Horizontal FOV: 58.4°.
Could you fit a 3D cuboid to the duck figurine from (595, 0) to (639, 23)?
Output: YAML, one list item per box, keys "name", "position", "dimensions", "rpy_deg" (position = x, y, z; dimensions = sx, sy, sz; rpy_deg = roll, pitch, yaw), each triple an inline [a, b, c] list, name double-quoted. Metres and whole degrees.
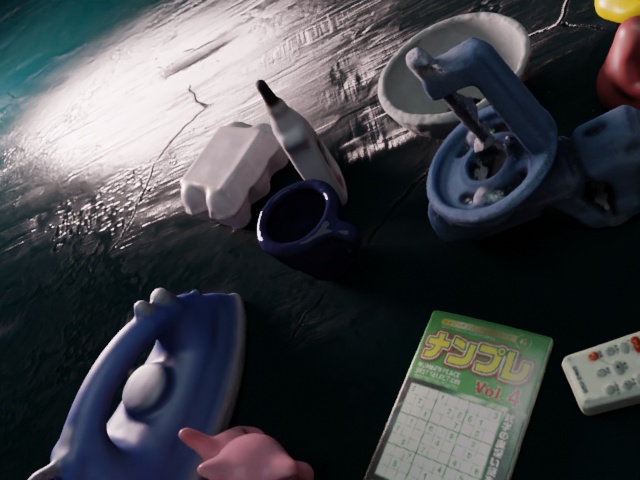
- name: "duck figurine"
  position: [0.342, -0.285, 0.600]
  dimensions: [0.104, 0.086, 0.077]
  rpy_deg: [12, 64, 38]

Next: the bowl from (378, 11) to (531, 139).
- name: "bowl"
  position: [0.153, -0.168, 0.635]
  dimensions: [0.167, 0.075, 0.167]
  rpy_deg: [-17, 49, 20]

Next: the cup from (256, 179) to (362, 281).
- name: "cup"
  position: [0.005, 0.002, 0.580]
  dimensions: [0.117, 0.095, 0.092]
  rpy_deg: [15, 65, 39]

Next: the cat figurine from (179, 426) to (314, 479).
- name: "cat figurine"
  position: [-0.064, 0.185, 0.464]
  dimensions: [0.127, 0.118, 0.067]
  rpy_deg: [15, 65, 39]

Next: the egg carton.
- name: "egg carton"
  position: [-0.109, -0.087, 0.738]
  dimensions: [0.107, 0.070, 0.150]
  rpy_deg: [12, 64, 38]

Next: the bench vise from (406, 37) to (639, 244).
- name: "bench vise"
  position: [0.166, -0.093, 0.465]
  dimensions: [0.207, 0.220, 0.121]
  rpy_deg: [-27, 46, 11]

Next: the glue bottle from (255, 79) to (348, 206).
- name: "glue bottle"
  position: [-0.023, -0.108, 0.627]
  dimensions: [0.037, 0.174, 0.078]
  rpy_deg: [-28, 46, 10]

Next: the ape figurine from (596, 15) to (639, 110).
- name: "ape figurine"
  position: [0.296, -0.165, 0.531]
  dimensions: [0.075, 0.092, 0.078]
  rpy_deg: [8, 61, 36]

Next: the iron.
- name: "iron"
  position: [-0.162, 0.135, 0.547]
  dimensions: [0.118, 0.142, 0.258]
  rpy_deg: [1, 57, 32]
